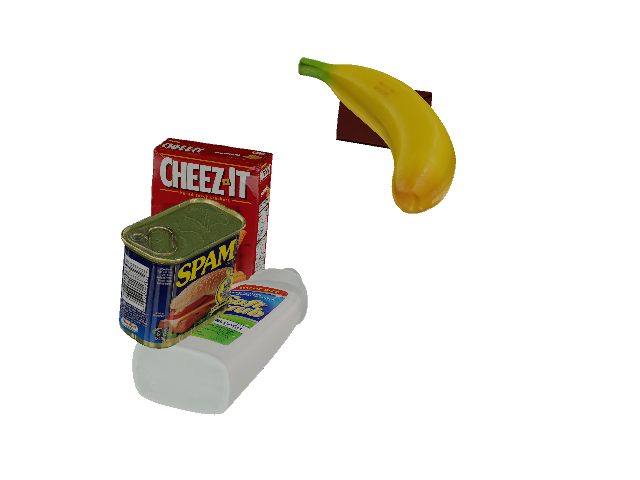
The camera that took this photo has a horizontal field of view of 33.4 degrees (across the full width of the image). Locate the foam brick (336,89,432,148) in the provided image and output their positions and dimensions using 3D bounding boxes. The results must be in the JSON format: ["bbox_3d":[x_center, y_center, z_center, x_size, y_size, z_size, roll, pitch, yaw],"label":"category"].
[{"bbox_3d":[0.059,-0.116,0.994,0.078,0.051,0.053,11,17,16],"label":"foam brick"}]

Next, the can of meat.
[{"bbox_3d":[-0.109,0.025,0.830,0.057,0.084,0.101,27,33,25],"label":"can of meat"}]

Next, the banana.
[{"bbox_3d":[0.046,-0.067,0.671,0.069,0.037,0.198,-8,32,-17],"label":"banana"}]

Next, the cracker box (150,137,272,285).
[{"bbox_3d":[-0.163,-0.030,1.564,0.164,0.214,0.072,9,21,10],"label":"cracker box"}]

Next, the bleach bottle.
[{"bbox_3d":[-0.084,0.083,1.067,0.103,0.068,0.250,11,23,17],"label":"bleach bottle"}]
